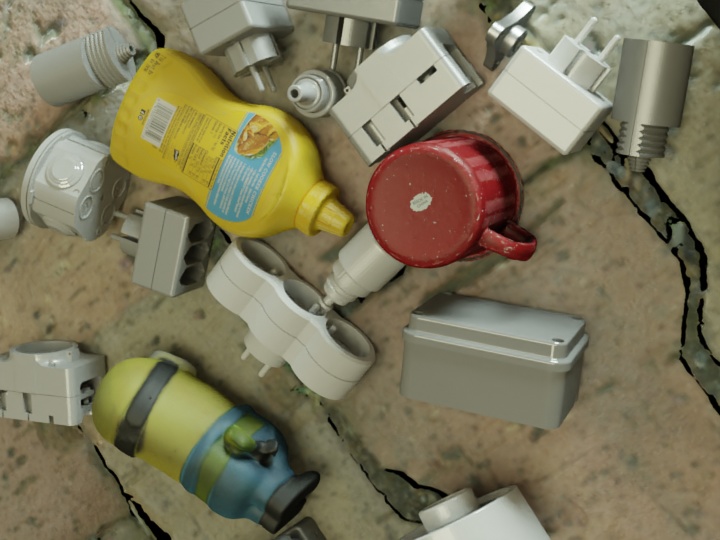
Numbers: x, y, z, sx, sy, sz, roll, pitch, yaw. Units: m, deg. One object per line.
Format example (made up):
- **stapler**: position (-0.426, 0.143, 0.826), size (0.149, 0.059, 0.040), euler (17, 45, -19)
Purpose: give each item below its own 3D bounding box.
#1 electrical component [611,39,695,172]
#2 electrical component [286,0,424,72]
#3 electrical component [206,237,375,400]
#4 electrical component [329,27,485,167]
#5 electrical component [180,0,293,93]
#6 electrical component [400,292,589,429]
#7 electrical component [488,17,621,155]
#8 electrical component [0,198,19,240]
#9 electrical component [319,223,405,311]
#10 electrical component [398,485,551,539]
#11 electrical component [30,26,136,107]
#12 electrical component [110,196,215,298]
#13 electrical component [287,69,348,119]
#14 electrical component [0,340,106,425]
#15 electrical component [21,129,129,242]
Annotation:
- **electrical component**: position (0.181, -0.102, 0.676), size (0.043, 0.043, 0.081), euler (11, 103, 21)
- **electrical component**: position (-0.005, -0.173, 0.740), size (0.083, 0.047, 0.075), euler (14, 104, 20)
- **electrical component**: position (-0.061, 0.047, 0.798), size (0.138, 0.052, 0.073), euler (43, 112, 11)
- **electrical component**: position (0.029, -0.121, 0.732), size (0.089, 0.050, 0.055), euler (-38, 84, 24)
- **electrical component**: position (-0.079, -0.161, 0.763), size (0.047, 0.066, 0.076), euler (-23, 90, 24)
- **electrical component**: position (0.090, 0.058, 0.722), size (0.113, 0.078, 0.057), euler (10, 105, 21)
- **electrical component**: position (0.135, -0.124, 0.690), size (0.066, 0.047, 0.076), euler (41, 112, 11)
- **electrical component**: position (-0.315, -0.039, 0.882), size (0.044, 0.065, 0.044), euler (10, 105, 40)
- **electrical component**: position (0.000, 0.000, 0.771), size (0.078, 0.040, 0.040), euler (-44, 81, 23)
- **electrical component**: position (0.071, 0.185, 0.738), size (0.108, 0.108, 0.060), euler (-30, 80, 24)
- **electrical component**: position (-0.209, -0.158, 0.830), size (0.081, 0.043, 0.043), euler (-14, 93, 24)
- **electrical component**: position (-0.159, -0.024, 0.829), size (0.077, 0.047, 0.065), euler (19, 106, 17)
- **electrical component**: position (-0.033, -0.123, 0.752), size (0.035, 0.061, 0.035), euler (4, 100, 22)
- **electrical component**: position (-0.260, 0.091, 0.890), size (0.089, 0.050, 0.055), euler (3, 100, 22)
- **electrical component**: position (-0.220, -0.065, 0.832), size (0.051, 0.080, 0.080), euler (22, 107, 13)
